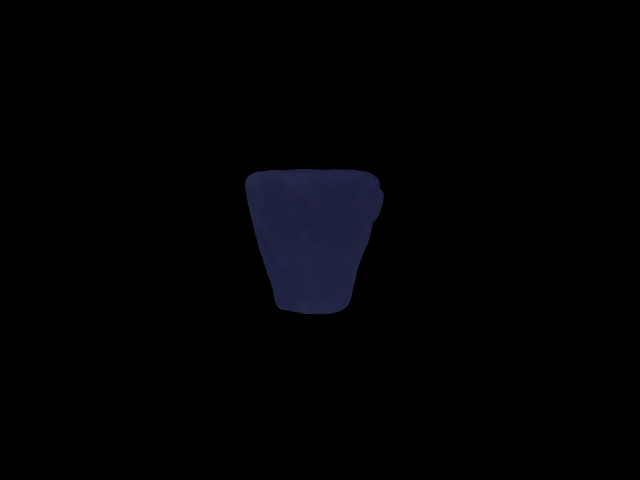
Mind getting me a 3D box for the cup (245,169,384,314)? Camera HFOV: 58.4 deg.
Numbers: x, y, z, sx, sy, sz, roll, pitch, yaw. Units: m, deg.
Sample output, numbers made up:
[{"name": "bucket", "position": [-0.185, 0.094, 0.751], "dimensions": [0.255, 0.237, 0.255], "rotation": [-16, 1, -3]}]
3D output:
[{"name": "cup", "position": [0.004, 0.001, 0.400], "dimensions": [0.091, 0.095, 0.118], "rotation": [2, 3, 43]}]
